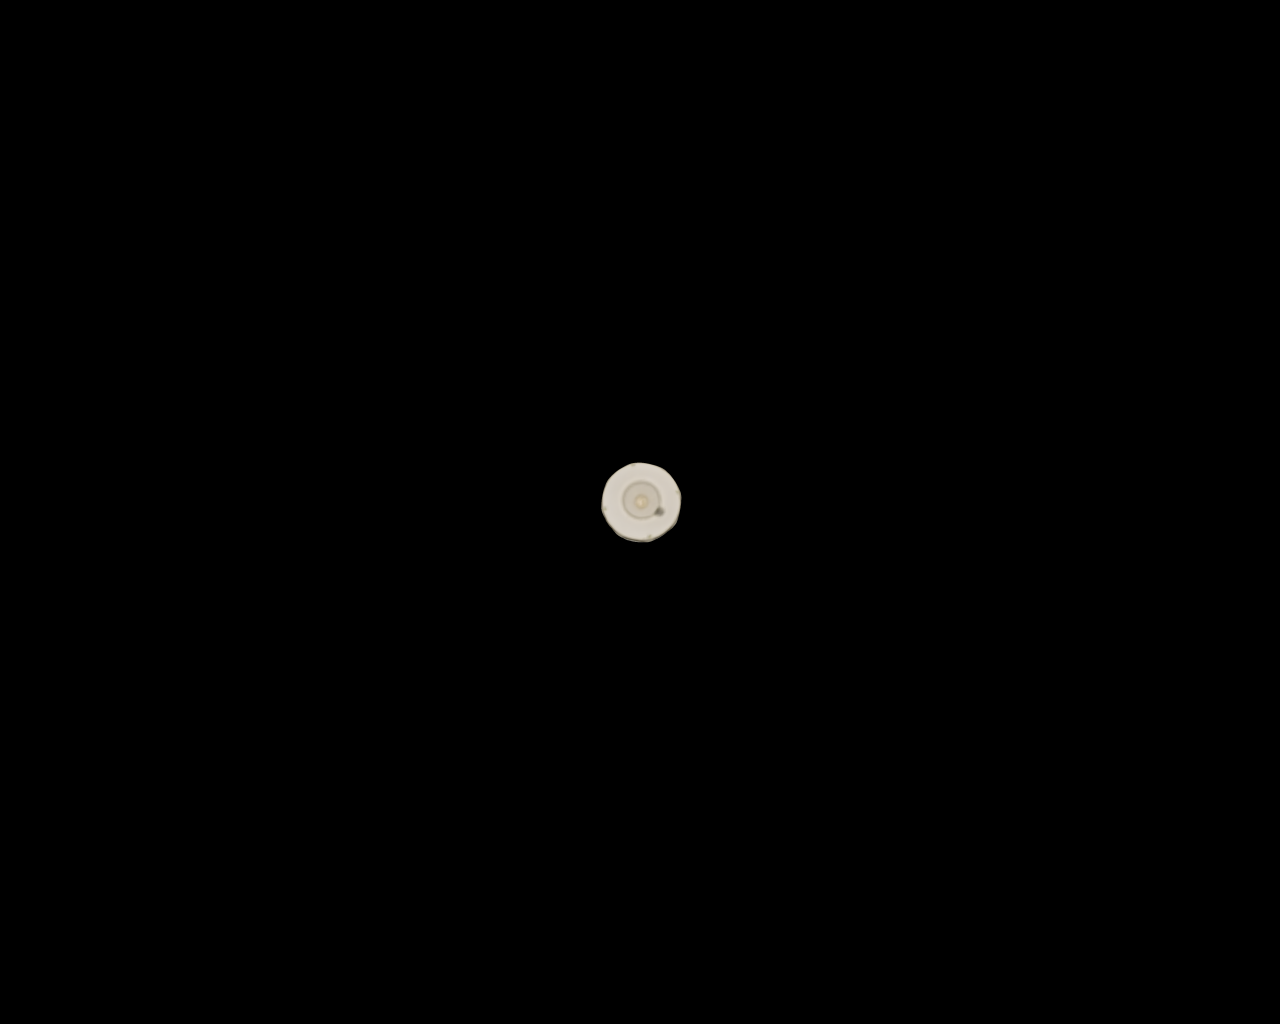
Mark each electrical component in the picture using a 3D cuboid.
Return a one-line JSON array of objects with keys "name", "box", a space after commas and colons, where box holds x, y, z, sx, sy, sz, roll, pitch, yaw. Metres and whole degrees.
[{"name": "electrical component", "box": [0.001, -0.003, 0.650, 0.048, 0.048, 0.062, 0, -9, 0]}]
